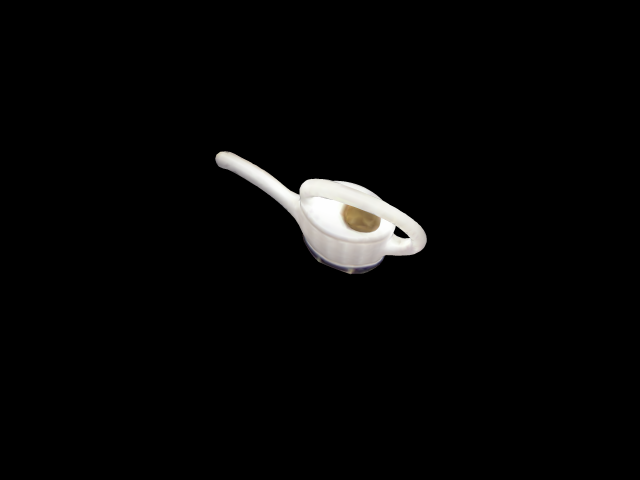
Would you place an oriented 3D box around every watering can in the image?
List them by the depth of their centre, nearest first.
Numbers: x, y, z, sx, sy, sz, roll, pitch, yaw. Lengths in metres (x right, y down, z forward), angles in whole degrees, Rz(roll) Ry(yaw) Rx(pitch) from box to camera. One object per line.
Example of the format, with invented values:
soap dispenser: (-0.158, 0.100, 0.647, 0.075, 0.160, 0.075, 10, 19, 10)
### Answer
watering can: (0.003, -0.043, 0.850, 0.348, 0.106, 0.220, 21, -22, 9)
